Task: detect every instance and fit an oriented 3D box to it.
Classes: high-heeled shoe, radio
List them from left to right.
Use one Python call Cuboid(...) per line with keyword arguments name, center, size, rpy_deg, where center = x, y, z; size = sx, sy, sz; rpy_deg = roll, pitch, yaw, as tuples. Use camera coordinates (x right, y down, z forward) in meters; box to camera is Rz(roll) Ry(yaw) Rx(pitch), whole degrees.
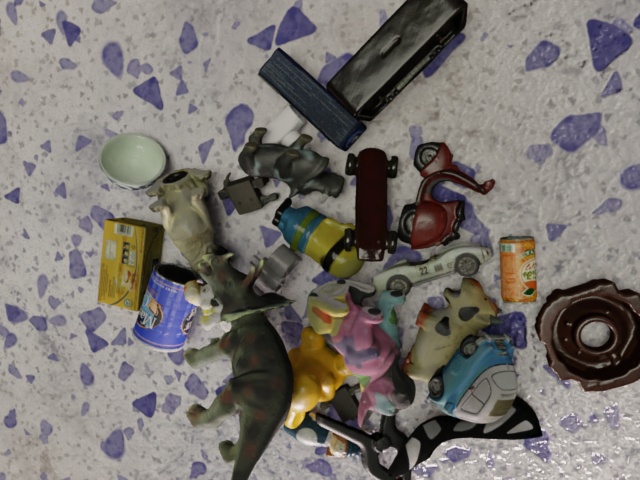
Cuboid(name="radio", center=(0.124, -0.292, 0.851), size=(0.229, 0.131, 0.073), rpy_deg=(-42, 84, 16))
Cuboid(name="high-heeled shoe", center=(0.240, 0.343, 0.892), size=(0.249, 0.086, 0.145), rpy_deg=(-46, 63, -2))

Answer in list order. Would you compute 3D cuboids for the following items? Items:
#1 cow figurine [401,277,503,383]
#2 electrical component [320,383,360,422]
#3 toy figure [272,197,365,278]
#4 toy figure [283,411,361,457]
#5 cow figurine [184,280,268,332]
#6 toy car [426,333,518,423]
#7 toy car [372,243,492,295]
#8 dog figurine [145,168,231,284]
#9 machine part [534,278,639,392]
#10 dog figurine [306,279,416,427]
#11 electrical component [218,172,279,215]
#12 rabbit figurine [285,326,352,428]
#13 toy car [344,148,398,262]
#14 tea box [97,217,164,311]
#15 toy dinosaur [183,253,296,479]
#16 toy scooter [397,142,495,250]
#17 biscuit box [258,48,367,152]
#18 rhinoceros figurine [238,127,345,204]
Cuboid(name="cow figurine", center=(0.221, 0.154, 0.892), size=(0.127, 0.085, 0.194), rpy_deg=(19, 104, 12))
Cuboid(name="electrical component", center=(0.048, 0.302, 0.990), size=(0.094, 0.021, 0.063), rpy_deg=(-31, 87, 16))
Cuboid(name="toy figure", center=(-0.003, 0.000, 0.940), size=(0.180, 0.082, 0.089), rpy_deg=(29, 67, 8))
Cuboid(name="toy figure", center=(0.009, 0.362, 0.992), size=(0.155, 0.058, 0.064), rpy_deg=(21, 139, 12))
Cuboid(name="cow figurine", center=(-0.170, 0.125, 0.982), size=(0.098, 0.068, 0.167), rpy_deg=(-31, 122, 8))
Cuboid(name="toy car", center=(0.248, 0.222, 0.821), size=(0.161, 0.109, 0.103), rpy_deg=(-61, 40, 26))
Cuboid(name="toy car", center=(0.186, 0.047, 0.896), size=(0.202, 0.073, 0.056), rpy_deg=(-20, 90, 17))
Cuboid(name="dog figurine", center=(-0.236, -0.026, 1.016), size=(0.121, 0.172, 0.190), rpy_deg=(-12, 124, 5))
Cuboid(name="machine part", center=(0.433, 0.147, 0.844), size=(0.180, 0.056, 0.179), rpy_deg=(2, 96, 15))
Cuboid(name="dog figurine", center=(0.066, 0.189, 0.883), size=(0.192, 0.108, 0.219), rpy_deg=(10, 111, 30))
Cuboid(name="electrical component", center=(-0.136, -0.094, 0.996), size=(0.102, 0.045, 0.078), rpy_deg=(-21, 118, 20))
Cuboid(name="rabbit figurine", center=(-0.029, 0.243, 0.929), size=(0.122, 0.173, 0.162), rpy_deg=(45, 102, 3))
Cuboid(name="toy car", center=(0.085, -0.059, 0.900), size=(0.089, 0.053, 0.202), rpy_deg=(2, 73, -2))
Cuboid(name="tea box", center=(-0.375, 0.046, 1.065), size=(0.098, 0.068, 0.169), rpy_deg=(13, 100, 15))
Cuboid(name="toy dinosaur", center=(-0.105, 0.213, 0.842), size=(0.192, 0.131, 0.405), rpy_deg=(-31, 59, 21))
Cuboid(name="toy scooter", center=(0.208, -0.064, 0.881), size=(0.135, 0.075, 0.183), rpy_deg=(14, 95, 13))
Cuboid(name="biscuit box", center=(-0.012, -0.241, 0.934), size=(0.203, 0.059, 0.063), rpy_deg=(45, 104, 9))
Cuboid(name="rhinoceros figurine", center=(-0.050, -0.122, 0.927), size=(0.190, 0.073, 0.112), rpy_deg=(16, 130, 2))
